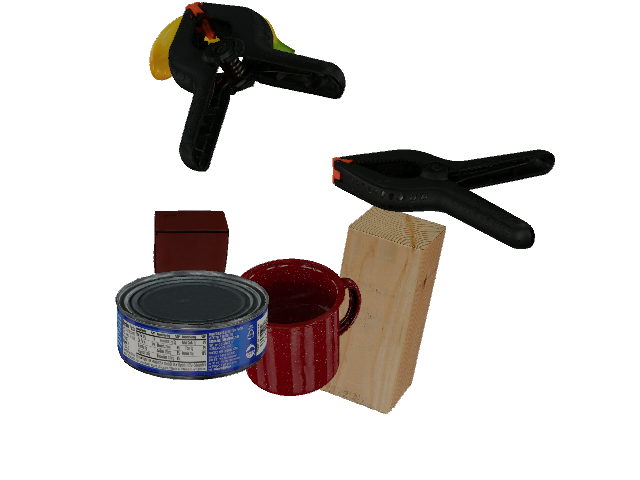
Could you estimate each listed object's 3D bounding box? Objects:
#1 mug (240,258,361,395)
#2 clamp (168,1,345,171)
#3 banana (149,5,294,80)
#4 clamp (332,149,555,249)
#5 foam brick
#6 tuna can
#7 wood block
[{"bbox_3d":[-0.015,0.070,0.894,0.117,0.081,0.093,-24,40,-29],"label":"mug"},{"bbox_3d":[-0.053,-0.124,0.754,0.120,0.171,0.039,-19,-44,0],"label":"clamp"},{"bbox_3d":[-0.104,-0.196,1.032,0.070,0.037,0.197,44,38,20],"label":"banana"},{"bbox_3d":[0.116,-0.056,1.003,0.210,0.036,0.164,12,32,21],"label":"clamp"},{"bbox_3d":[-0.140,0.001,1.145,0.078,0.051,0.053,0,25,-9],"label":"foam brick"},{"bbox_3d":[-0.072,0.047,0.603,0.086,0.034,0.086,2,18,-1],"label":"tuna can"},{"bbox_3d":[0.070,0.078,1.214,0.090,0.206,0.090,18,24,18],"label":"wood block"}]
